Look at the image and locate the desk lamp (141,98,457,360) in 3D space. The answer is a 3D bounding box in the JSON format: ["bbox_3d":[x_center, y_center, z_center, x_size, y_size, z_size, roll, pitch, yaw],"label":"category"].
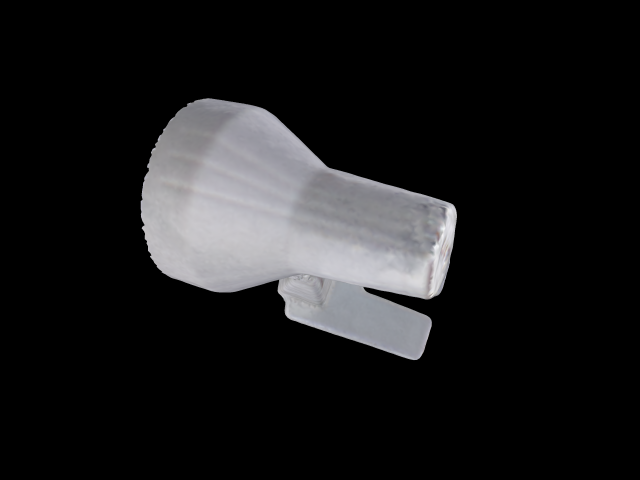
[{"bbox_3d":[0.004,0.001,0.400,0.203,0.213,0.118,18,79,4],"label":"desk lamp"}]
